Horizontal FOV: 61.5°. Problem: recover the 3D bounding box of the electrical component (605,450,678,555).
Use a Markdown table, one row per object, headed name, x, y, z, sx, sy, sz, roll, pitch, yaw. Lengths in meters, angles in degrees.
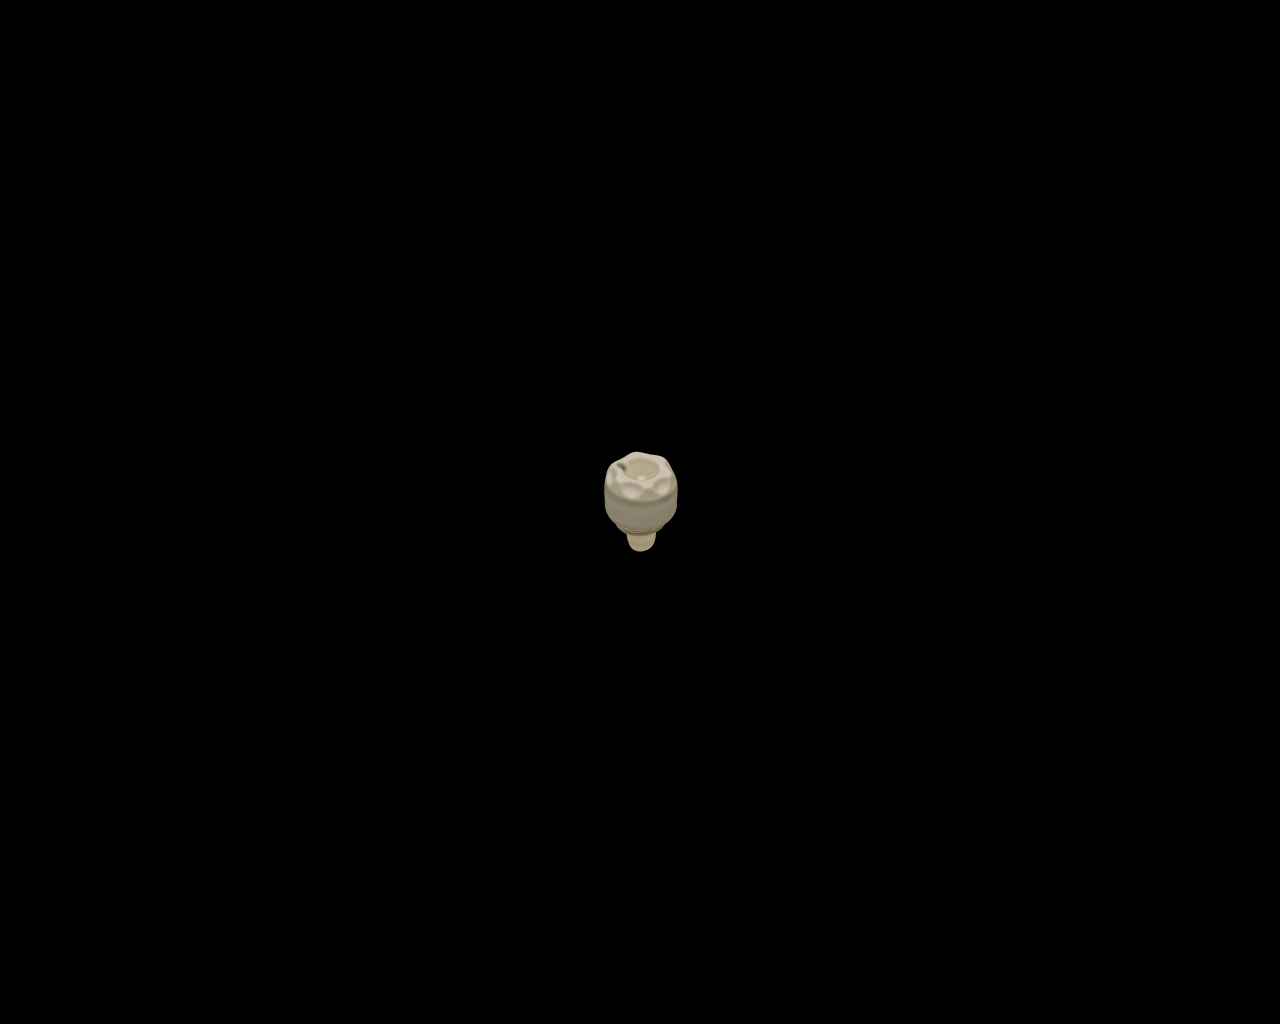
| name | x | y | z | sx | sy | sz | roll | pitch | yaw |
| --- | --- | --- | --- | --- | --- | --- | --- | --- | --- |
| electrical component | 0.001 | -0.003 | 0.650 | 0.043 | 0.062 | 0.043 | 0 | 38 | 0 |
